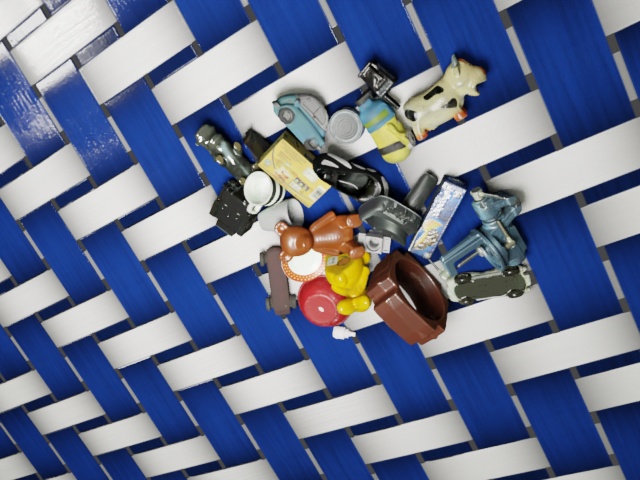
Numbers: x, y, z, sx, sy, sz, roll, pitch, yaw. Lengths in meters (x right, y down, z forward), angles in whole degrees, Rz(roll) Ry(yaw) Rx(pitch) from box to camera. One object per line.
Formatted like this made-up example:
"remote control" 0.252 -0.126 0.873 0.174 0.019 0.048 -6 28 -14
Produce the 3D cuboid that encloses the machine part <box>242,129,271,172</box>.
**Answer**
"machine part" -0.140 -0.223 1.369 0.139 0.039 0.084 45 121 -6

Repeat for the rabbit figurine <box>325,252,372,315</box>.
"rabbit figurine" 0.092 0.123 1.389 0.122 0.162 0.173 -19 123 9

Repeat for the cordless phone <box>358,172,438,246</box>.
"cordless phone" 0.194 -0.093 1.272 0.146 0.089 0.184 28 101 -30

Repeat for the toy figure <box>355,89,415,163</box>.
"toy figure" 0.147 -0.261 1.248 0.180 0.082 0.089 47 129 -11

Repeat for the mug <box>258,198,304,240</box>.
"mug" -0.103 -0.049 1.407 0.107 0.081 0.109 -8 107 30

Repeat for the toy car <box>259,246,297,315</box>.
"toy car" -0.114 0.112 1.484 0.089 0.053 0.201 -8 111 -3

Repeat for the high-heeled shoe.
"high-heeled shoe" 0.091 -0.122 1.279 0.249 0.145 0.086 38 117 -3

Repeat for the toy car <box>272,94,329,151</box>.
"toy car" -0.034 -0.292 1.278 0.103 0.109 0.161 -44 103 8

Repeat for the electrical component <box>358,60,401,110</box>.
"electrical component" 0.146 -0.351 1.215 0.119 0.075 0.047 42 117 2

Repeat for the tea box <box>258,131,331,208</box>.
"tea box" -0.057 -0.173 1.327 0.169 0.068 0.098 42 113 -17

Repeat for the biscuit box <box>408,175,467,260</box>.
"biscuit box" 0.283 -0.055 1.297 0.059 0.063 0.202 25 116 4

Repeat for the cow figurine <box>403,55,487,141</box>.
"cow figurine" 0.275 -0.320 1.188 0.195 0.085 0.127 -27 108 24

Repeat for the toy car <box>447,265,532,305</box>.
"toy car" 0.417 0.110 1.328 0.202 0.056 0.073 -11 101 18

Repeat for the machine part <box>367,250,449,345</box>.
"machine part" 0.215 0.140 1.312 0.201 0.201 0.087 42 122 -9

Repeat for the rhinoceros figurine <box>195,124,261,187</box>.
"rhinoceros figurine" -0.234 -0.216 1.366 0.190 0.112 0.073 43 87 -19

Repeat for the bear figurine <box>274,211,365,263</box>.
"bear figurine" -0.004 -0.004 1.330 0.196 0.132 0.120 -10 104 -23

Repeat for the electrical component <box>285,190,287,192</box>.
"electrical component" -0.128 -0.129 1.410 0.094 0.021 0.063 -29 100 24

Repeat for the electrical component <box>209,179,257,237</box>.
"electrical component" -0.226 -0.076 1.431 0.115 0.058 0.134 36 124 9

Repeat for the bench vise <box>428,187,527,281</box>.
"bench vise" 0.368 0.001 1.244 0.240 0.129 0.223 -36 122 1
